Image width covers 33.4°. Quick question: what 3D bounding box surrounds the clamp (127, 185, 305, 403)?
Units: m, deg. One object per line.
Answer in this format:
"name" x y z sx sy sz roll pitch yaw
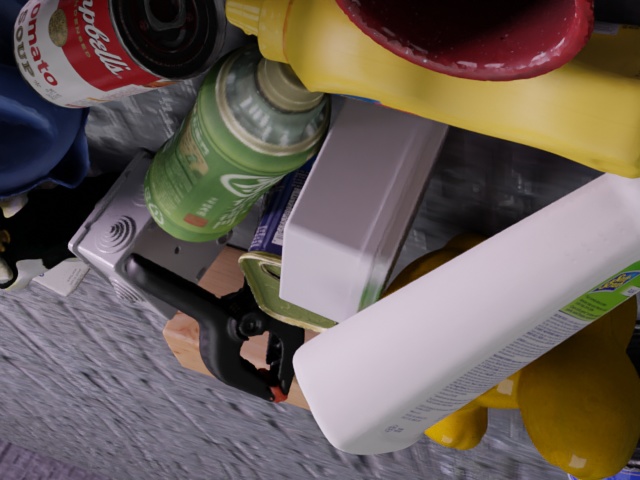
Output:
"clamp" -0.065 0.052 0.755 0.039 0.120 0.171 -124 21 -58

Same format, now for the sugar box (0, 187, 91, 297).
"sugar box" -0.267 -0.026 0.861 0.176 0.048 0.093 34 -165 -21

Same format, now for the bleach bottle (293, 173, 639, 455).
"bleach bottle" 0.111 0.019 0.519 0.251 0.068 0.102 -34 160 22

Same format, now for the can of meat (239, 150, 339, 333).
"can of meat" -0.005 0.001 0.683 0.057 0.084 0.102 15 157 16

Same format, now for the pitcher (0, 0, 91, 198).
"pitcher" -0.256 -0.086 0.674 0.144 0.149 0.243 -11 -178 -34

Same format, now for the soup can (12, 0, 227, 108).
"soup can" -0.105 -0.108 0.549 0.102 0.068 0.068 -4 146 47

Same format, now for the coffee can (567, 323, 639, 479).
"coffee can" 0.223 0.133 0.752 0.103 0.102 0.140 13 156 20

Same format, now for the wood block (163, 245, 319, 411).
"wood block" -0.010 0.083 0.870 0.206 0.090 0.090 17 158 12

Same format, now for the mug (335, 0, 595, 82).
"mug" 0.049 -0.120 0.358 0.093 0.081 0.117 -5 146 48

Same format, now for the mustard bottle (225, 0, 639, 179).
"mustard bottle" 0.050 -0.079 0.449 0.192 0.096 0.058 17 114 14
